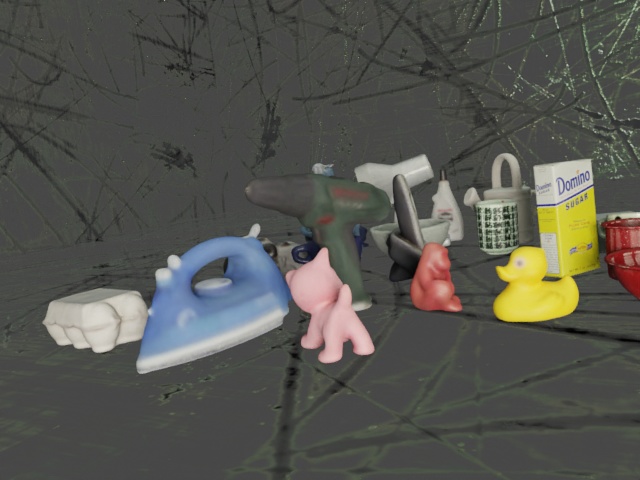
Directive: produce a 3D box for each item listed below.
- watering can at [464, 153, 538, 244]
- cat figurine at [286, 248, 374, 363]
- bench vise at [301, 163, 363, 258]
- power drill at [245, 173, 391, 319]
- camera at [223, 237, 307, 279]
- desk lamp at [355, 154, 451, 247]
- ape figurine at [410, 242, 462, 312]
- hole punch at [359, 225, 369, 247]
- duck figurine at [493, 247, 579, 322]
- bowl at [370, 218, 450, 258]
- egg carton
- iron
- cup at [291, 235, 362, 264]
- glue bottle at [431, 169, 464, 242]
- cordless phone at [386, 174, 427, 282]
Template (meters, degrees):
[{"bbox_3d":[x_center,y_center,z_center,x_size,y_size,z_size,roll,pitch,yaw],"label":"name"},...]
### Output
[{"bbox_3d":[0.402,-0.091,1.248,0.173,0.194,0.100,-12,9,-32],"label":"watering can"},{"bbox_3d":[0.006,0.070,0.671,0.067,0.118,0.127,-10,8,-23],"label":"cat figurine"},{"bbox_3d":[0.021,-0.055,1.226,0.121,0.220,0.207,-6,7,7],"label":"bench vise"},{"bbox_3d":[0.008,0.003,0.830,0.230,0.208,0.075,-12,9,-33],"label":"power drill"},{"bbox_3d":[-0.110,0.042,1.059,0.143,0.101,0.136,-12,9,-34],"label":"camera"},{"bbox_3d":[0.190,-0.085,1.324,0.203,0.213,0.118,-5,8,11],"label":"desk lamp"},{"bbox_3d":[0.160,0.049,0.792,0.075,0.092,0.078,-2,9,34],"label":"ape figurine"},{"bbox_3d":[0.064,-0.023,1.447,0.101,0.091,0.108,-9,8,-16],"label":"hole punch"},{"bbox_3d":[0.264,0.050,0.709,0.104,0.086,0.077,-7,7,-2],"label":"duck figurine"},{"bbox_3d":[0.188,0.004,1.186,0.167,0.075,0.167,-7,7,1],"label":"bowl"},{"bbox_3d":[-0.319,0.113,0.825,0.149,0.069,0.107,-1,9,37],"label":"egg carton"},{"bbox_3d":[-0.145,0.065,0.758,0.118,0.141,0.259,-2,9,33],"label":"iron"},{"bbox_3d":[0.015,0.046,0.938,0.118,0.095,0.091,-7,7,-4],"label":"cup"},{"bbox_3d":[0.299,-0.083,1.367,0.078,0.173,0.037,-5,8,15],"label":"glue bottle"},{"bbox_3d":[0.163,-0.028,1.017,0.094,0.185,0.148,-5,8,11],"label":"cordless phone"}]
